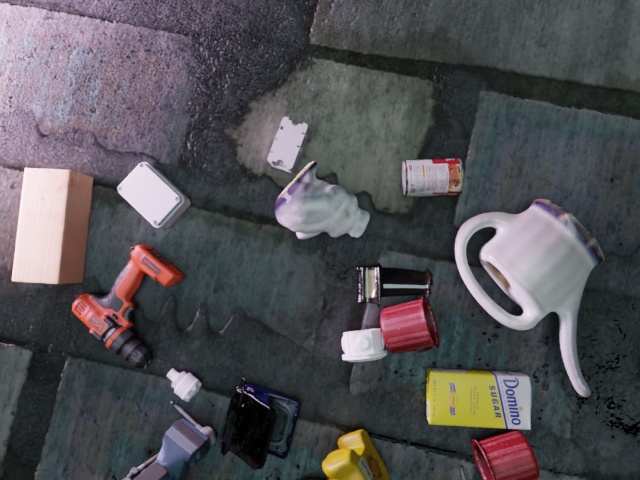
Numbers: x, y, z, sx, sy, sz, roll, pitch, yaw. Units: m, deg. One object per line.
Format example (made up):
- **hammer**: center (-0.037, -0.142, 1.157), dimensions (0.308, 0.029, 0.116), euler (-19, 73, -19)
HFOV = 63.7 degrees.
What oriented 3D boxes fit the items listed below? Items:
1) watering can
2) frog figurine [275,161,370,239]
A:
- **watering can**: center (0.397, 0.076, 0.894), dimensions (0.225, 0.103, 0.349), euler (-42, 83, -2)
- **frog figurine**: center (0.003, -0.047, 0.928), dimensions (0.159, 0.125, 0.135), euler (43, 122, -3)
